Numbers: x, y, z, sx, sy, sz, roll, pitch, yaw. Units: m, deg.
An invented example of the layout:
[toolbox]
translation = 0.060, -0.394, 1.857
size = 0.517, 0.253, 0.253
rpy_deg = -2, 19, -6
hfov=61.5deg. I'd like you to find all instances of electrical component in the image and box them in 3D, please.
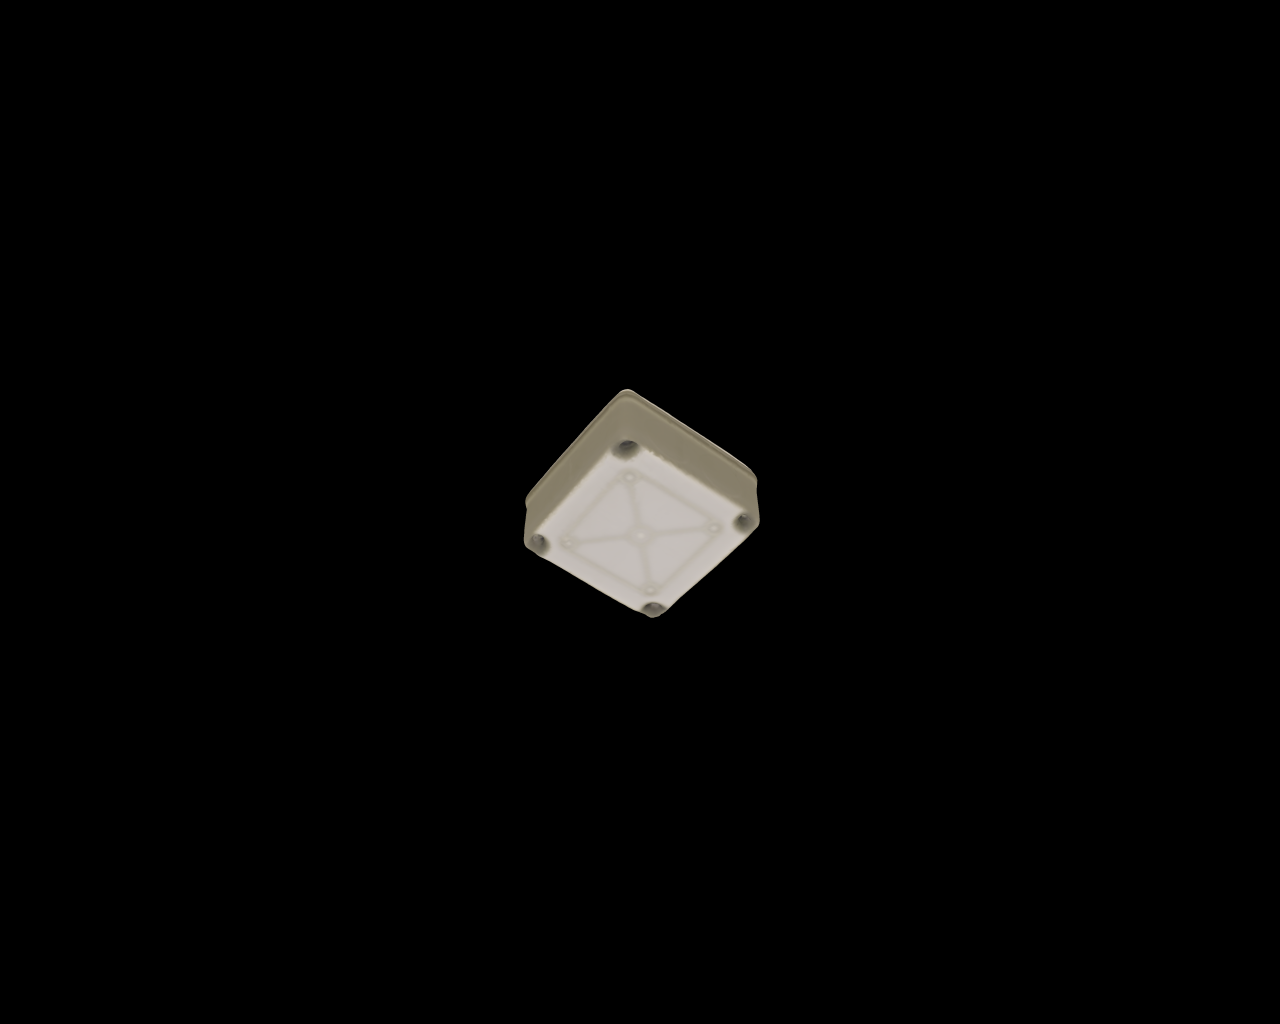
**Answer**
[electrical component]
translation = 0.001, -0.003, 0.650
size = 0.108, 0.108, 0.056
rpy_deg = 32, 32, -22
